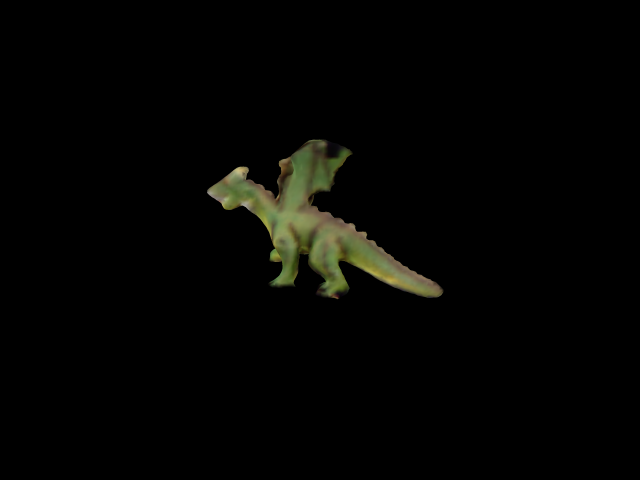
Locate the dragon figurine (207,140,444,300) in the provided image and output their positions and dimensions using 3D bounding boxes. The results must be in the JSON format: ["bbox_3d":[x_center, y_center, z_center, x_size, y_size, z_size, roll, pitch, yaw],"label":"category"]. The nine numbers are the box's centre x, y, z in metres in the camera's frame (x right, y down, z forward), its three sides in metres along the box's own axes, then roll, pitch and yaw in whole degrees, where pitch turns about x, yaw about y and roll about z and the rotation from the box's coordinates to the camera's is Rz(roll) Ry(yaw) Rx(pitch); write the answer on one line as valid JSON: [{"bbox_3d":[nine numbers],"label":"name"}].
[{"bbox_3d":[0.003,-0.043,0.850,0.410,0.240,0.124,6,16,18],"label":"dragon figurine"}]
